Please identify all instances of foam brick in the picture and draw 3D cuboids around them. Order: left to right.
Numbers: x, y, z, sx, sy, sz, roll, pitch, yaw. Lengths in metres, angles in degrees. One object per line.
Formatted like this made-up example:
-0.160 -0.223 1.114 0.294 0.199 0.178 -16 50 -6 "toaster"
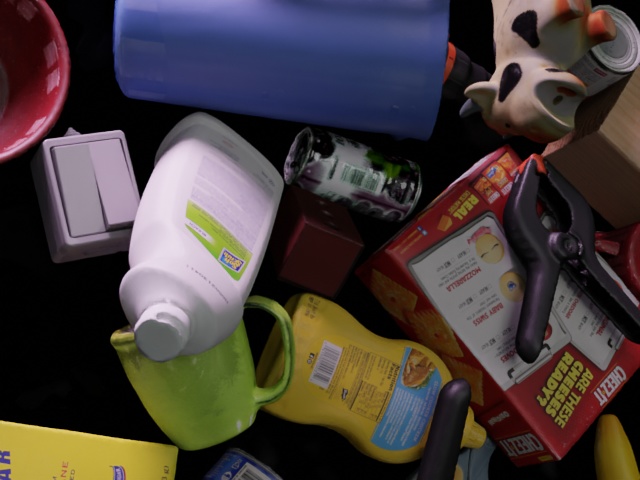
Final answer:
-0.005 0.001 0.821 0.053 0.078 0.051 21 109 -20 "foam brick"

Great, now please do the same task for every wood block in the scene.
0.318 -0.050 0.981 0.206 0.091 0.090 41 64 -10 "wood block"

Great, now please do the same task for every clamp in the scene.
0.082 0.217 0.806 0.210 0.036 0.164 -39 112 -13 "clamp"
0.200 0.015 0.851 0.120 0.039 0.171 5 70 -25 "clamp"

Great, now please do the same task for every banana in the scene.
0.284 0.247 0.921 0.069 0.037 0.198 -38 95 -42 "banana"

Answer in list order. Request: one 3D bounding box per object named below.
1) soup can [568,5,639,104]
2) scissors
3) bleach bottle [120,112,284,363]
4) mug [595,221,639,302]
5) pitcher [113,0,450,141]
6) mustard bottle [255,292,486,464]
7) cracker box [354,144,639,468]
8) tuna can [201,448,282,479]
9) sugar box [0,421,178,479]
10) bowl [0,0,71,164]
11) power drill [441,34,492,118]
0.231 -0.160 0.961 0.068 0.102 0.068 9 70 -24 "soup can"
0.144 0.186 0.882 0.201 0.016 0.096 -34 90 -27 "scissors"
-0.087 -0.001 0.717 0.102 0.068 0.250 38 23 -12 "bleach bottle"
0.269 0.023 0.944 0.117 0.082 0.093 24 68 -17 "mug"
-0.026 -0.158 0.793 0.243 0.145 0.149 5 92 -2 "pitcher"
0.047 0.120 0.831 0.191 0.058 0.096 26 76 -16 "mustard bottle"
0.158 0.053 0.885 0.164 0.072 0.213 -40 91 -29 "cracker box"
-0.045 0.189 0.757 0.086 0.086 0.033 46 65 -7 "tuna can"
-0.190 0.173 0.718 0.176 0.048 0.093 12 72 -22 "sugar box"
-0.262 -0.120 0.756 0.161 0.055 0.162 6 74 -23 "bowl"
0.104 -0.216 0.945 0.184 0.057 0.187 25 67 -25 "power drill"
